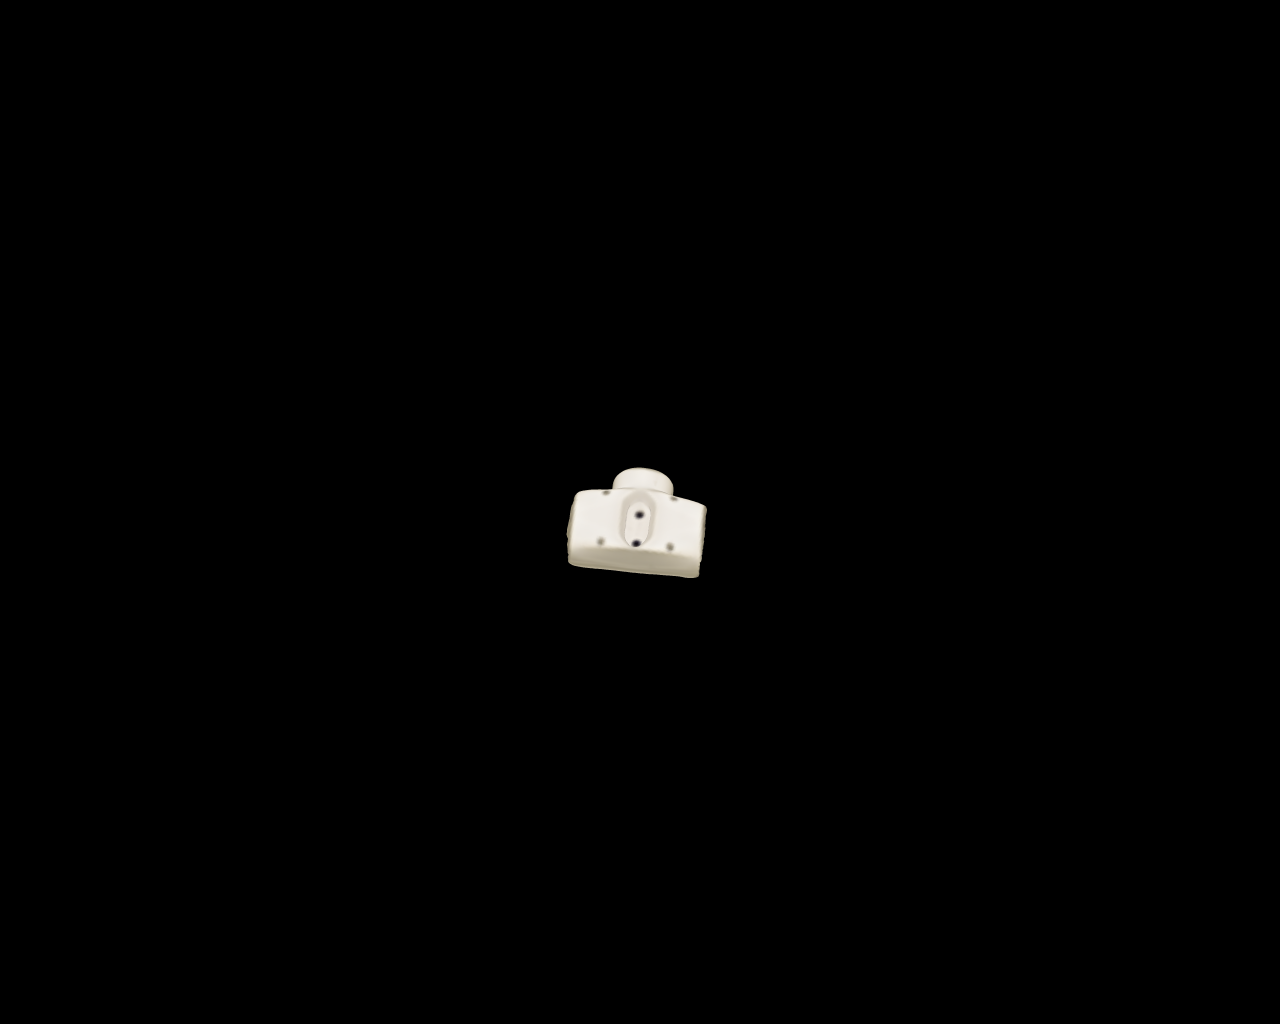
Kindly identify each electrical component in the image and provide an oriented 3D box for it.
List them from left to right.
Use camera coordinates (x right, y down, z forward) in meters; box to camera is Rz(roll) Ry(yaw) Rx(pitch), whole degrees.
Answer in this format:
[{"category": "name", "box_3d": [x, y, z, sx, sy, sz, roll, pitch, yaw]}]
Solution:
[{"category": "electrical component", "box_3d": [0.001, -0.003, 0.650, 0.077, 0.079, 0.043, 6, -27, 3]}]
